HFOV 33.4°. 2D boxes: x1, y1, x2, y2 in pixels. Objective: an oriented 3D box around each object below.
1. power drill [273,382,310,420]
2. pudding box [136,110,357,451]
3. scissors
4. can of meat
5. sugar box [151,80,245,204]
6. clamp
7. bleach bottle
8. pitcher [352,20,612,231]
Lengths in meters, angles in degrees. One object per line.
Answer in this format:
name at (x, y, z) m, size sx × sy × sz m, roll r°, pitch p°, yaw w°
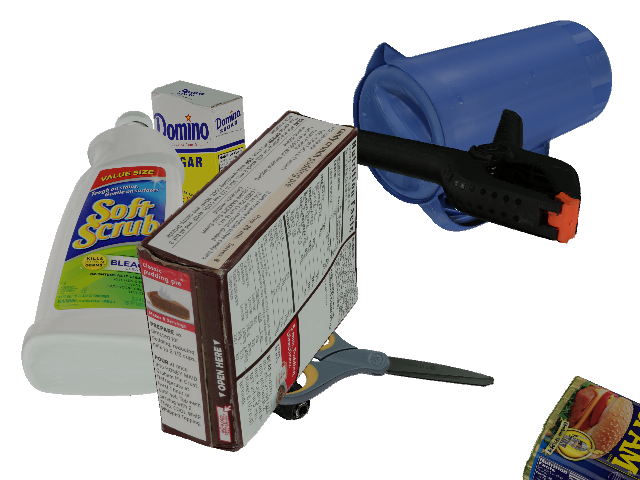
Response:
power drill at (-0.055, 0.086, 1.189) m, size 0.185 × 0.188 × 0.057 m, roll 28°, pitch 11°, yaw 41°
pudding box at (-0.023, 0.014, 0.421) m, size 0.039 × 0.090 × 0.113 m, roll 13°, pitch 37°, yaw 22°
scissors at (0.031, 0.112, 0.867) m, size 0.202 × 0.096 × 0.016 m, roll 21°, pitch -36°, yaw 13°
can of meat at (0.209, 0.156, 0.792) m, size 0.084 × 0.057 × 0.101 m, roll 24°, pitch 41°, yaw 24°
sugar box at (-0.113, -0.057, 1.022) m, size 0.093 × 0.176 × 0.048 m, roll 19°, pitch 34°, yaw 41°
clamp at (0.108, -0.050, 0.762) m, size 0.164 × 0.036 × 0.210 m, roll -6°, pitch 25°, yaw -15°
bleach bottle at (-0.152, -0.006, 0.785) m, size 0.102 × 0.251 × 0.068 m, roll 2°, pitch -44°, yaw -8°
pitcher at (0.165, -0.123, 1.024) m, size 0.242 × 0.149 × 0.145 m, roll -22°, pitch 45°, yaw -29°
